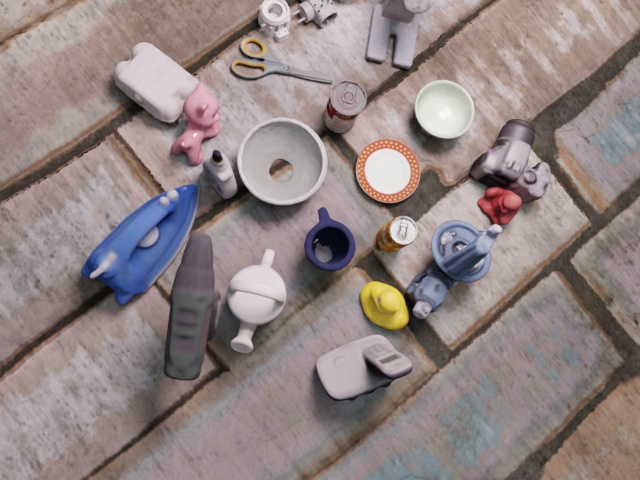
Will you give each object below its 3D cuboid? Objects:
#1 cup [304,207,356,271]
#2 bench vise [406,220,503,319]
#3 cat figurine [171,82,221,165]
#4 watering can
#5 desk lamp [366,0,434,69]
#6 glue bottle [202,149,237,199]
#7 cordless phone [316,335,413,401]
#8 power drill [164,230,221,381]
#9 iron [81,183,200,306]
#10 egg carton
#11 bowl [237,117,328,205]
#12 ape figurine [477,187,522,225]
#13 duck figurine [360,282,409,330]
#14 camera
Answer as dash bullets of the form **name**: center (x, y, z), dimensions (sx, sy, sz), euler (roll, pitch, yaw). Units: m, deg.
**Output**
- **cup**: center (0.010, 0.004, 1.055), dimensions (0.092, 0.095, 0.118), euler (-12, 83, -10)
- **bench vise**: center (0.249, 0.052, 1.017), dimensions (0.121, 0.219, 0.207), euler (18, 79, -4)
- **cat figurine**: center (-0.224, -0.215, 1.045), dimensions (0.067, 0.117, 0.128), euler (26, 78, -3)
- **watering can**: center (-0.107, 0.102, 0.971), dimensions (0.101, 0.194, 0.173), euler (-5, 82, -9)
- **desk lamp**: center (0.173, -0.473, 1.094), dimensions (0.118, 0.213, 0.203), euler (10, 80, -6)
- **glue bottle**: center (-0.177, -0.126, 1.009), dimensions (0.037, 0.173, 0.078), euler (-36, 87, -12)
- **cordless phone**: center (0.077, 0.223, 0.983), dimensions (0.148, 0.185, 0.094), euler (-23, 84, -11)
- **power drill**: center (-0.209, 0.112, 0.948), dimensions (0.075, 0.208, 0.230), euler (7, 80, -7)
- **iron**: center (-0.300, -0.017, 0.990), dimensions (0.118, 0.141, 0.258), euler (38, 78, 0)
- **egg carton**: center (-0.306, -0.293, 1.070), dimensions (0.150, 0.069, 0.107), euler (37, 78, -1)
- **bowl**: center (-0.072, -0.139, 1.076), dimensions (0.167, 0.074, 0.167), euler (1, 81, -8)
- **ape figurine**: center (0.361, -0.070, 1.118), dimensions (0.076, 0.092, 0.078), euler (2, 81, -8)
- **duck figurine**: center (0.126, 0.120, 1.057), dimensions (0.077, 0.086, 0.104), euler (-43, 89, -12)
- **camera**: center (0.393, -0.164, 1.134), dimensions (0.143, 0.100, 0.137), euler (26, 78, -3)
